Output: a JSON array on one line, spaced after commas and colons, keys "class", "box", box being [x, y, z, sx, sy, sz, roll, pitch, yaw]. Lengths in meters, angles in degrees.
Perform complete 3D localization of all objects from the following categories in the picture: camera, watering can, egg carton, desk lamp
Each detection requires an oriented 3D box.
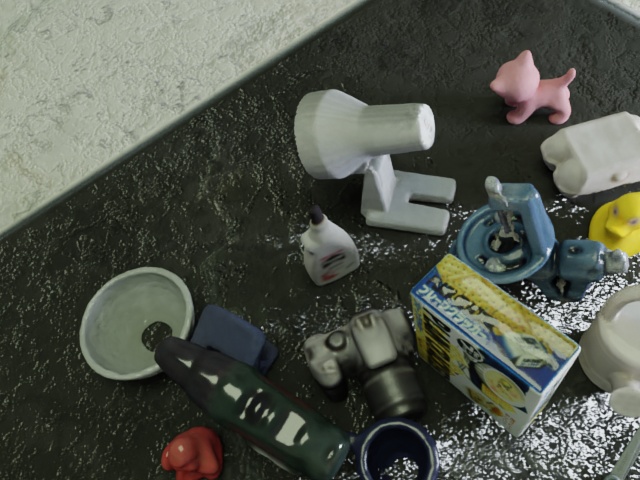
[{"class": "camera", "box": [0.064, 0.165, 0.713, 0.143, 0.101, 0.136, -22, 59, -1]}, {"class": "watering can", "box": [0.356, 0.108, 0.628, 0.100, 0.194, 0.173, -2, 61, 11]}, {"class": "egg carton", "box": [0.401, -0.119, 0.818, 0.150, 0.069, 0.107, -16, 59, 3]}, {"class": "desk lamp", "box": [0.083, -0.114, 0.799, 0.202, 0.214, 0.118, 9, 64, 17]}]

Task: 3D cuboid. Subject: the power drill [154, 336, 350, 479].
[{"class": "power drill", "box": [-0.066, 0.202, 0.658, 0.229, 0.209, 0.076, 23, 69, 23]}]

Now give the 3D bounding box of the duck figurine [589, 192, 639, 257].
[{"class": "duck figurine", "box": [0.407, -0.031, 0.758, 0.077, 0.086, 0.105, 37, 74, 27]}]

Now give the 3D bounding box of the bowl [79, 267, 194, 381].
[{"class": "bowl", "box": [-0.247, 0.127, 0.816, 0.167, 0.075, 0.167, -5, 60, 9]}]

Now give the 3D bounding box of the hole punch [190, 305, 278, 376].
[{"class": "hole punch", "box": [-0.123, 0.155, 0.765, 0.108, 0.091, 0.101, 25, 69, 23]}]

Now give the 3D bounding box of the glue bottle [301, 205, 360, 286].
[{"class": "glue bottle", "box": [0.007, 0.003, 0.774, 0.078, 0.173, 0.037, -30, 59, -5]}]

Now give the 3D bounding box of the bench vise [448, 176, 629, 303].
[{"class": "bench vise", "box": [0.264, -0.012, 0.700, 0.207, 0.220, 0.121, -6, 60, 9]}]

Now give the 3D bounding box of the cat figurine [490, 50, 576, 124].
[{"class": "cat figurine", "box": [0.322, -0.236, 0.872, 0.127, 0.118, 0.067, -1, 61, 12]}]

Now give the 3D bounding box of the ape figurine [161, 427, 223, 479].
[{"class": "ape figurine", "box": [-0.161, 0.267, 0.710, 0.077, 0.092, 0.076, 23, 68, 23]}]

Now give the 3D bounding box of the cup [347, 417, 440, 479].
[{"class": "cup", "box": [0.079, 0.256, 0.662, 0.117, 0.095, 0.092, 15, 65, 19]}]
